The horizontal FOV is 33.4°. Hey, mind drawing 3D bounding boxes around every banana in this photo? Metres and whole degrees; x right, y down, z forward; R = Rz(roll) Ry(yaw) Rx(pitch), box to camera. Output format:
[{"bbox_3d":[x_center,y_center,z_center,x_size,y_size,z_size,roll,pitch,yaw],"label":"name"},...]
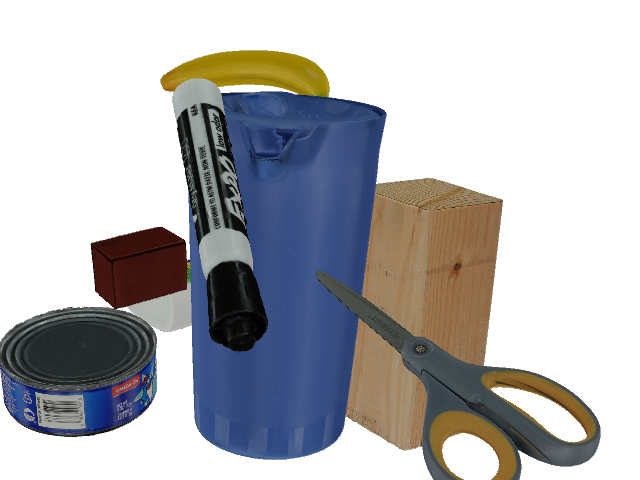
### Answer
[{"bbox_3d":[-0.071,-0.174,1.129,0.198,0.037,0.069,10,44,19],"label":"banana"}]

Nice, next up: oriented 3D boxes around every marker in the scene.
[{"bbox_3d":[-0.036,-0.012,0.370,0.020,0.121,0.020,-8,-42,-8],"label":"marker"}]

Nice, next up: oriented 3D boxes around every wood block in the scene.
[{"bbox_3d":[0.084,0.059,0.909,0.090,0.206,0.090,-8,20,-38],"label":"wood block"}]

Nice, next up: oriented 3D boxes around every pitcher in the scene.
[{"bbox_3d":[-0.028,0.018,0.746,0.148,0.243,0.145,-9,20,-39],"label":"pitcher"}]

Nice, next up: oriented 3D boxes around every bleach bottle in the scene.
[{"bbox_3d":[-0.119,0.052,1.372,0.250,0.068,0.103,-13,28,-43],"label":"bleach bottle"}]

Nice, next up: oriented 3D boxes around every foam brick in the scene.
[{"bbox_3d":[-0.173,0.025,1.021,0.078,0.051,0.053,-15,25,-30],"label":"foam brick"}]

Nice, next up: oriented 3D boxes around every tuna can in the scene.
[{"bbox_3d":[-0.133,0.072,0.592,0.086,0.034,0.086,1,25,-1],"label":"tuna can"}]

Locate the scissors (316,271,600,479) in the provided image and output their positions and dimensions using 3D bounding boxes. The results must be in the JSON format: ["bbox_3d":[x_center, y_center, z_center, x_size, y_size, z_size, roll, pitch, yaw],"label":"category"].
[{"bbox_3d":[0.048,0.076,0.569,0.202,0.016,0.096,23,46,33],"label":"scissors"}]
